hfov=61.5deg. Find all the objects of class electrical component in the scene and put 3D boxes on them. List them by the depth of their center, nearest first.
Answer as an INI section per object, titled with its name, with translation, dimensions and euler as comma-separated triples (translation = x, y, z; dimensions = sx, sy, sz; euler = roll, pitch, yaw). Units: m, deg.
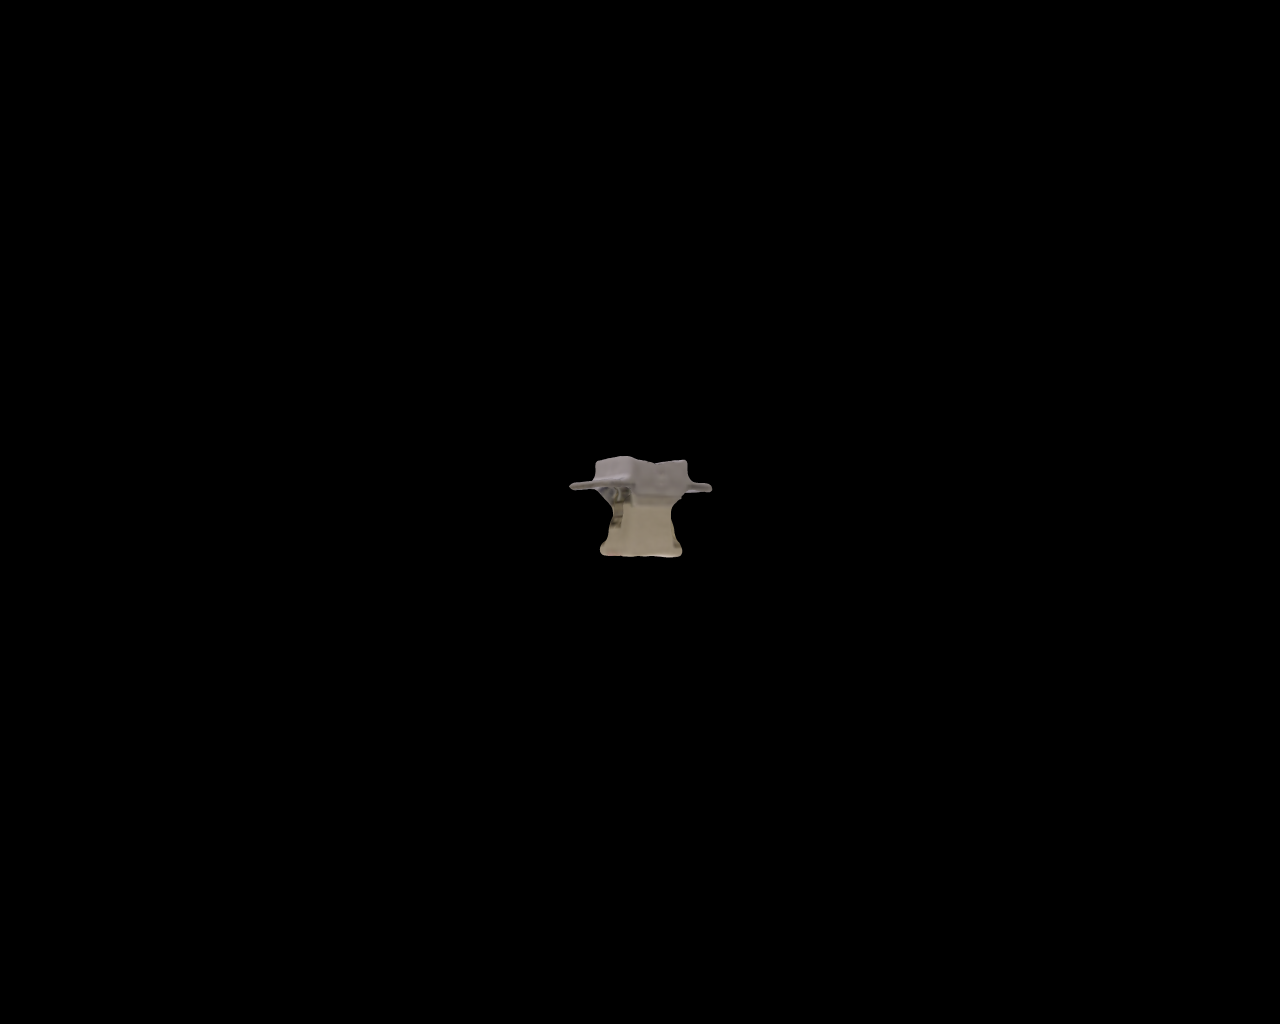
[electrical component]
translation = 0.001, -0.003, 0.650
dimensions = 0.081, 0.063, 0.042
euler = 1, -2, -34
